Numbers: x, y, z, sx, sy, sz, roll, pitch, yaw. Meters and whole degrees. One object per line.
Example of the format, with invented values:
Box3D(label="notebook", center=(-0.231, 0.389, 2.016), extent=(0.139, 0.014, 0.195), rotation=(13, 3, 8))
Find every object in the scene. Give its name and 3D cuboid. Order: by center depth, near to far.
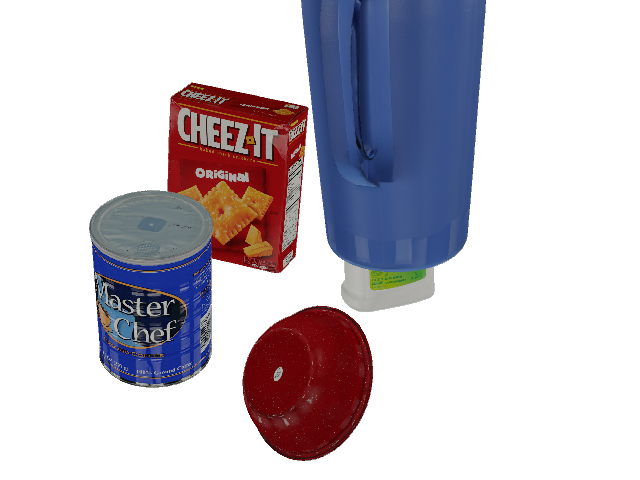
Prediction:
Box3D(label="pitcher", center=(0.049, -0.099, 0.758), extent=(0.149, 0.243, 0.145), rotation=(-13, 28, -19))
Box3D(label="coffee can", center=(-0.145, 0.042, 0.930), extent=(0.103, 0.140, 0.103), rotation=(3, 35, -2))
Box3D(label="bowl", center=(-0.027, 0.139, 1.081), extent=(0.162, 0.162, 0.055), rotation=(0, -16, 41))
Box3D(label="bleach bottle", center=(0.066, -0.056, 1.111), extent=(0.102, 0.251, 0.068), rotation=(-11, 22, -15))
Box3D(label="cracker box", center=(-0.110, -0.077, 1.361), extent=(0.164, 0.214, 0.072), rotation=(14, 29, 15))
